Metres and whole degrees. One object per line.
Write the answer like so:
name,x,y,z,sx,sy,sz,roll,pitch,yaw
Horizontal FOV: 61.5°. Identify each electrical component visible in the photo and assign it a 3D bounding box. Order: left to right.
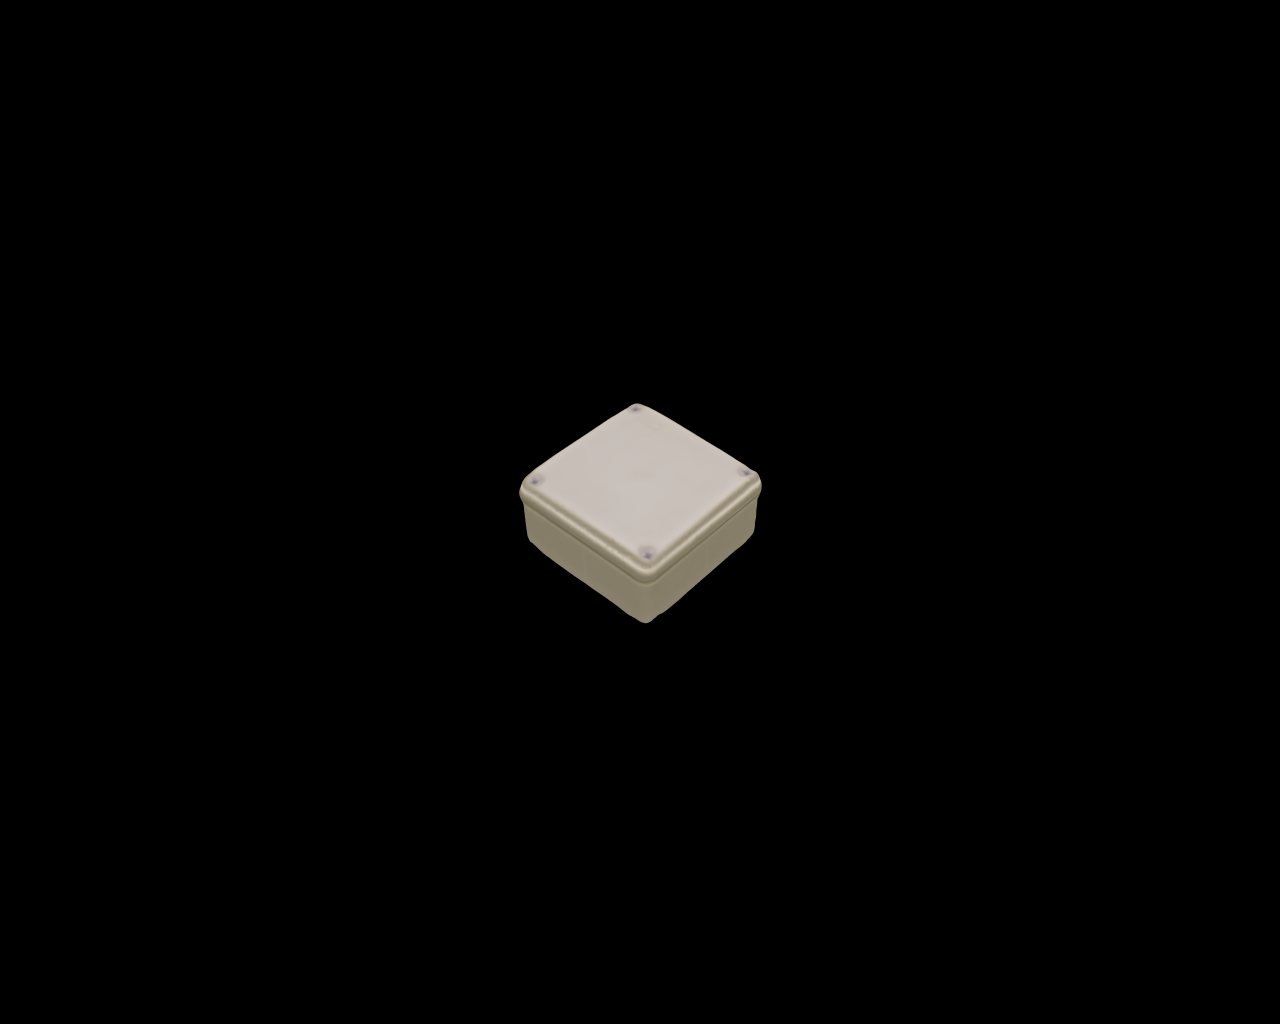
electrical component,0.001,-0.003,0.650,0.109,0.056,0.109,33,54,29
